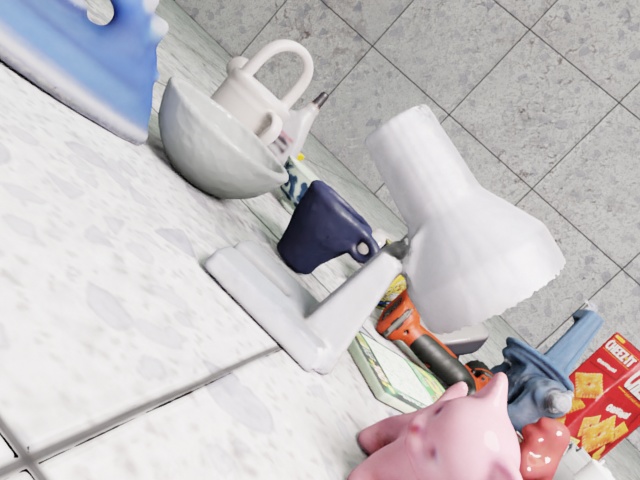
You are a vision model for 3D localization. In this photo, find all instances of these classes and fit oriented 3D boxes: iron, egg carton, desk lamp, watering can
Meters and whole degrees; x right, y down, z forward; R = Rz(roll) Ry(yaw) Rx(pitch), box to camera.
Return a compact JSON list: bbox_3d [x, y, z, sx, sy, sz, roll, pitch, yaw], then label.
[{"bbox_3d":[-0.227,-0.217,0.516,0.259,0.141,0.118,38,12,-28],"label":"iron"},{"bbox_3d":[0.123,0.037,1.023,0.107,0.069,0.151,47,11,19],"label":"egg carton"},{"bbox_3d":[0.055,0.011,0.468,0.203,0.213,0.118,44,10,2],"label":"desk lamp"},{"bbox_3d":[-0.093,-0.194,0.783,0.172,0.194,0.101,47,11,21],"label":"watering can"}]

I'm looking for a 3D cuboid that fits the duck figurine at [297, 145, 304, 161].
[{"bbox_3d":[-0.071,-0.165,1.049,0.104,0.086,0.078,49,12,27],"label":"duck figurine"}]

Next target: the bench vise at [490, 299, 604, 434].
[{"bbox_3d":[0.354,0.194,0.851,0.122,0.219,0.207,40,11,-18],"label":"bench vise"}]

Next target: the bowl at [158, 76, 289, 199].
[{"bbox_3d":[-0.119,-0.098,0.635,0.168,0.074,0.167,42,10,-9],"label":"bowl"}]

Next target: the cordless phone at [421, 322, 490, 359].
[{"bbox_3d":[0.220,0.086,0.869,0.094,0.185,0.147,37,12,-32],"label":"cordless phone"}]

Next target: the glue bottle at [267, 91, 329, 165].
[{"bbox_3d":[-0.048,-0.183,0.964,0.078,0.173,0.037,43,10,-4],"label":"glue bottle"}]

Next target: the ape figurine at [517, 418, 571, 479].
[{"bbox_3d":[0.212,0.217,0.581,0.076,0.092,0.078,46,11,14],"label":"ape figurine"}]

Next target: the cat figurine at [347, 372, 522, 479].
[{"bbox_3d":[0.081,0.129,0.365,0.067,0.117,0.128,44,10,2],"label":"cat figurine"}]

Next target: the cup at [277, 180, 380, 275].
[{"bbox_3d":[0.006,0.002,0.649,0.117,0.095,0.092,48,11,26],"label":"cup"}]
